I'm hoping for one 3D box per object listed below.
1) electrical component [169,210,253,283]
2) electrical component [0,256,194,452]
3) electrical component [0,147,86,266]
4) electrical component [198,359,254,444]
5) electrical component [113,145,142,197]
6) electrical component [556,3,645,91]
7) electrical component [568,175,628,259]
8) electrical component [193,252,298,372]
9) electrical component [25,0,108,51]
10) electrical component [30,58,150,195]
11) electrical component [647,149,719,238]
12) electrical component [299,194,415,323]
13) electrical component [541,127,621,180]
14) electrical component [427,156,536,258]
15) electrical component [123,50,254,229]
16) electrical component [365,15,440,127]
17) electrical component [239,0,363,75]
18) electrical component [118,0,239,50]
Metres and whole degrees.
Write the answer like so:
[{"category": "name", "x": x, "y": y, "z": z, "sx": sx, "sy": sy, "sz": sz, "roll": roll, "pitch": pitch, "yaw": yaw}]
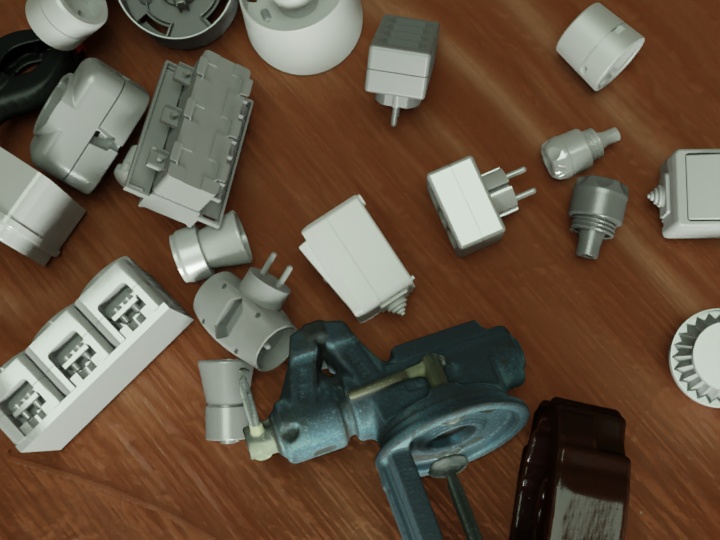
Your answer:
[{"category": "electrical component", "x": -0.119, "y": -0.018, "z": 0.858, "sx": 0.055, "sy": 0.045, "sz": 0.045, "roll": -20, "pitch": 81, "yaw": 0}, {"category": "electrical component", "x": -0.211, "y": 0.064, "z": 0.828, "sx": 0.150, "sy": 0.089, "sz": 0.062, "roll": -45, "pitch": 82, "yaw": -3}, {"category": "electrical component", "x": -0.272, "y": -0.053, "z": 0.837, "sx": 0.078, "sy": 0.113, "sz": 0.057, "roll": 32, "pitch": 82, "yaw": 7}, {"category": "electrical component", "x": -0.104, "y": 0.103, "z": 0.842, "sx": 0.044, "sy": 0.044, "sz": 0.065, "roll": -2, "pitch": 86, "yaw": 3}, {"category": "electrical component", "x": -0.167, "y": -0.089, "z": 0.872, "sx": 0.048, "sy": 0.048, "sz": 0.062, "roll": 23, "pitch": 76, "yaw": 6}, {"category": "electrical component", "x": 0.191, "y": -0.179, "z": 0.859, "sx": 0.055, "sy": 0.055, "sz": 0.047, "roll": -44, "pitch": 78, "yaw": -3}, {"category": "electrical component", "x": 0.185, "y": -0.040, "z": 0.844, "sx": 0.043, "sy": 0.043, "sz": 0.062, "roll": 13, "pitch": 84, "yaw": 5}, {"category": "electrical component", "x": -0.080, "y": 0.024, "z": 0.833, "sx": 0.077, "sy": 0.043, "sz": 0.079, "roll": 38, "pitch": 102, "yaw": 29}, {"category": "electrical component", "x": -0.243, "y": -0.235, "z": 0.879, "sx": 0.074, "sy": 0.052, "sz": 0.138, "roll": -27, "pitch": 50, "yaw": 35}, {"category": "electrical component", "x": -0.219, "y": -0.117, "z": 0.855, "sx": 0.059, "sy": 0.053, "sz": 0.095, "roll": 31, "pitch": 98, "yaw": -27}, {"category": "electrical component", "x": 0.273, "y": -0.059, "z": 0.833, "sx": 0.096, "sy": 0.061, "sz": 0.061, "roll": 0, "pitch": 82, "yaw": 3}, {"category": "electrical component", "x": 0.000, "y": 0.000, "z": 0.839, "sx": 0.061, "sy": 0.061, "sz": 0.096, "roll": -33, "pitch": 81, "yaw": -2}, {"category": "electrical component", "x": 0.178, "y": -0.097, "z": 0.857, "sx": 0.061, "sy": 0.035, "sz": 0.035, "roll": -23, "pitch": 81, "yaw": -3}, {"category": "electrical component", "x": 0.100, "y": -0.057, "z": 0.849, "sx": 0.077, "sy": 0.047, "sz": 0.065, "roll": -23, "pitch": 81, "yaw": 0}, {"category": "electrical component", "x": -0.126, "y": -0.104, "z": 0.836, "sx": 0.079, "sy": 0.063, "sz": 0.121, "roll": 23, "pitch": 60, "yaw": -22}, {"category": "electrical component", "x": 0.032, "y": -0.153, "z": 0.859, "sx": 0.047, "sy": 0.083, "sz": 0.075, "roll": 10, "pitch": 121, "yaw": 4}, {"category": "electrical component", "x": -0.050, "y": -0.219, "z": 0.885, "sx": 0.099, "sy": 0.064, "sz": 0.099, "roll": -3, "pitch": 69, "yaw": 8}, {"category": "electrical component", "x": -0.148, "y": -0.233, "z": 0.880, "sx": 0.099, "sy": 0.064, "sz": 0.099, "roll": 0, "pitch": 82, "yaw": 3}]
